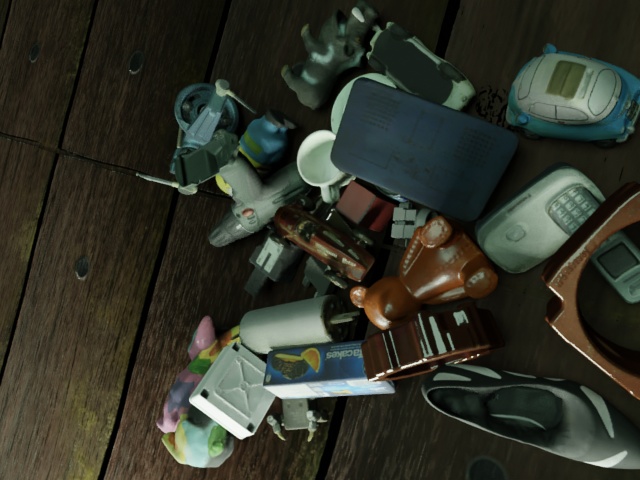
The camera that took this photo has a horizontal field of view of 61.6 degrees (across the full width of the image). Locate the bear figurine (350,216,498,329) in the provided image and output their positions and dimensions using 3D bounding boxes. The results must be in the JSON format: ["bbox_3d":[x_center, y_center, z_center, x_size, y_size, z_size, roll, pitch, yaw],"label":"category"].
[{"bbox_3d":[0.128,0.061,0.722,0.196,0.132,0.120,-40,84,17],"label":"bear figurine"}]

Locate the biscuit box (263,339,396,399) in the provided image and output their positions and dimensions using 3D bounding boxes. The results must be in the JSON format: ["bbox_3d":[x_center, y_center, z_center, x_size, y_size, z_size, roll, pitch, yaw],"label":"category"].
[{"bbox_3d":[0.014,0.194,0.803,0.203,0.059,0.063,-12,51,27],"label":"biscuit box"}]

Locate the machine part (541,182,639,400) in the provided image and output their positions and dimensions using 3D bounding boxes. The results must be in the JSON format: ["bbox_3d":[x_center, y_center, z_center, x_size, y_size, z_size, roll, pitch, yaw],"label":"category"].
[{"bbox_3d":[0.355,0.052,0.554,0.201,0.087,0.201,40,111,9],"label":"machine part"}]

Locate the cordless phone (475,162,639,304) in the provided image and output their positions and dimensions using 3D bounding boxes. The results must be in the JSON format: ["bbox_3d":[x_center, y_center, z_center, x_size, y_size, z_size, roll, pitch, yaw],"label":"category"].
[{"bbox_3d":[0.295,0.014,0.646,0.146,0.088,0.184,-42,74,22],"label":"cordless phone"}]

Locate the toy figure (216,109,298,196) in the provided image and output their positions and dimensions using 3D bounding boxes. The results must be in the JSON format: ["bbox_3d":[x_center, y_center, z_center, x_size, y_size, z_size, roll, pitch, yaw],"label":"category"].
[{"bbox_3d":[-0.115,-0.151,0.950,0.180,0.082,0.089,-53,38,25],"label":"toy figure"}]

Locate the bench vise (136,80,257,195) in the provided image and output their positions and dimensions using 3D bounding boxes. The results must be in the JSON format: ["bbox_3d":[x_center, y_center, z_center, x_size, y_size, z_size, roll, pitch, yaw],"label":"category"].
[{"bbox_3d":[-0.213,-0.202,0.971,0.240,0.129,0.223,-29,37,59],"label":"bench vise"}]

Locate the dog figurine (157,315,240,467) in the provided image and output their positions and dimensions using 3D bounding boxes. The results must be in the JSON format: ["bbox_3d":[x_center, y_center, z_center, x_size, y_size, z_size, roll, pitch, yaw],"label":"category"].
[{"bbox_3d":[-0.188,0.245,0.916,0.192,0.108,0.219,19,90,59],"label":"dog figurine"}]

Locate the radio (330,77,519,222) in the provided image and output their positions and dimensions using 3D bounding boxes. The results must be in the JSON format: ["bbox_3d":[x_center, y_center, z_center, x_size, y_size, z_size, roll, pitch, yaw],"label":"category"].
[{"bbox_3d":[0.136,-0.121,0.731,0.230,0.073,0.131,24,101,14],"label":"radio"}]

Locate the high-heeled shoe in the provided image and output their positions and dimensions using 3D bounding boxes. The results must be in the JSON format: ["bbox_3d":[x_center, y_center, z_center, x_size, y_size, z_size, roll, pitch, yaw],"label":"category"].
[{"bbox_3d":[0.243,0.201,0.609,0.249,0.145,0.086,14,92,37],"label":"high-heeled shoe"}]

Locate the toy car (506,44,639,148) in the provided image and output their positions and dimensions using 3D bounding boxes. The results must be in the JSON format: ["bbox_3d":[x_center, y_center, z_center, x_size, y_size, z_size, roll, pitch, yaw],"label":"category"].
[{"bbox_3d":[0.301,-0.176,0.653,0.162,0.103,0.109,27,100,36],"label":"toy car"}]

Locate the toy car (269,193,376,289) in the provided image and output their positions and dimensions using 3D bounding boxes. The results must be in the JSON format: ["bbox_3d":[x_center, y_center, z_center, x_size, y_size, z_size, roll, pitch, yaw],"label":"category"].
[{"bbox_3d":[-0.002,-0.002,0.810,0.202,0.053,0.089,34,87,42],"label":"toy car"}]

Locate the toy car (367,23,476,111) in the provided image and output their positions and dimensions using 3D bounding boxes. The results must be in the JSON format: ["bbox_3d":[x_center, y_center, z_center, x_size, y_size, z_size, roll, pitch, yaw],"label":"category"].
[{"bbox_3d":[0.145,-0.251,0.801,0.073,0.056,0.202,-53,57,24],"label":"toy car"}]

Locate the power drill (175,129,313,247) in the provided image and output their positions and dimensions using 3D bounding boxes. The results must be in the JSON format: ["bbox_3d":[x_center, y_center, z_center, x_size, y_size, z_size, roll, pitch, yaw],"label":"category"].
[{"bbox_3d":[-0.141,-0.076,0.880,0.232,0.207,0.086,-27,51,17],"label":"power drill"}]

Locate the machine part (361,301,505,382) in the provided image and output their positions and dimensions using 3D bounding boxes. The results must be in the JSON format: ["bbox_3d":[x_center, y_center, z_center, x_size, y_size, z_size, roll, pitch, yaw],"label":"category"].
[{"bbox_3d":[0.140,0.132,0.679,0.179,0.179,0.056,-27,65,29],"label":"machine part"}]

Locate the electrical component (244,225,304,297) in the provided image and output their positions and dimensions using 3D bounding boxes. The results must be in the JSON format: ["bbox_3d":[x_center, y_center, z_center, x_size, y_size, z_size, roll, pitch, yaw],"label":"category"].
[{"bbox_3d":[-0.079,0.042,0.914,0.075,0.047,0.119,32,102,34],"label":"electrical component"}]

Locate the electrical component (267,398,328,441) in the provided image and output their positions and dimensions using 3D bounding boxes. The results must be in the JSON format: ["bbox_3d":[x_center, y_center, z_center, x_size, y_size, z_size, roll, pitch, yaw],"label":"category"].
[{"bbox_3d":[-0.034,0.273,0.850,0.102,0.045,0.078,-10,79,33],"label":"electrical component"}]

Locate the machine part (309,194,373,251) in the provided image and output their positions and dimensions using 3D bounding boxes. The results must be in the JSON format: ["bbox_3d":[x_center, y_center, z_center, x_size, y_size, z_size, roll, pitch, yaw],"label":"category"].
[{"bbox_3d":[0.028,-0.016,0.857,0.084,0.039,0.139,-45,59,15],"label":"machine part"}]

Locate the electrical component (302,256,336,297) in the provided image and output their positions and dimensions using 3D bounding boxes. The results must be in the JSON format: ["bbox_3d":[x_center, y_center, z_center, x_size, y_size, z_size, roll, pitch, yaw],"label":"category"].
[{"bbox_3d":[0.000,0.054,0.854,0.063,0.021,0.094,51,140,28],"label":"electrical component"}]

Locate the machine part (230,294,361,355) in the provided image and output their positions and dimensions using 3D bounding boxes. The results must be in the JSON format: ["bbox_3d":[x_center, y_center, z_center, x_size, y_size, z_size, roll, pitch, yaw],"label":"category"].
[{"bbox_3d":[-0.043,0.137,0.859,0.243,0.079,0.079,-16,74,33],"label":"machine part"}]

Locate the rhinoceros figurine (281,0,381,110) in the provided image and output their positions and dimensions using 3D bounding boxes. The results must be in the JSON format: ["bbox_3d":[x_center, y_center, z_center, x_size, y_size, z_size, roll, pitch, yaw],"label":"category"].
[{"bbox_3d":[0.020,-0.307,0.883,0.190,0.073,0.112,-53,57,17],"label":"rhinoceros figurine"}]
